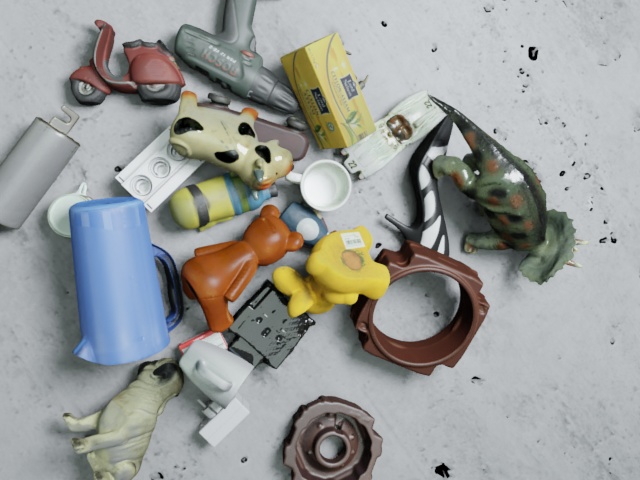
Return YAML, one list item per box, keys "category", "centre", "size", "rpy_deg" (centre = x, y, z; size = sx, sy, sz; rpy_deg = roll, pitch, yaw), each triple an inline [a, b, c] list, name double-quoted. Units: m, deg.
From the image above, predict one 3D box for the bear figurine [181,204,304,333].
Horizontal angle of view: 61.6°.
- category: "bear figurine"
  centre: [-0.128, 0.039, 0.888]
  size: [0.196, 0.131, 0.120]
  rpy_deg: [-33, 62, -25]

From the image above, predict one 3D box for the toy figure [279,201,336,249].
- category: "toy figure"
  centre: [-0.003, -0.002, 0.938]
  size: [0.154, 0.058, 0.064]
  rpy_deg: [40, 120, -9]

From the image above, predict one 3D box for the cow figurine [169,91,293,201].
- category: "cow figurine"
  centre: [-0.136, -0.142, 0.834]
  size: [0.195, 0.085, 0.127]
  rpy_deg: [16, 62, -9]

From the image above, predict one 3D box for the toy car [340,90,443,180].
- category: "toy car"
  centre: [0.126, -0.186, 0.953]
  size: [0.202, 0.056, 0.073]
  rpy_deg: [-38, 97, -7]

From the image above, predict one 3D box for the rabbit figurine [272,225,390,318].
- category: "rabbit figurine"
  centre: [0.009, 0.075, 0.870]
  size: [0.162, 0.173, 0.122]
  rpy_deg: [-18, 70, -31]

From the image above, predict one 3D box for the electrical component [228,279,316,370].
- category: "electrical component"
  centre: [-0.092, 0.153, 0.925]
  size: [0.115, 0.058, 0.134]
  rpy_deg: [41, 84, -6]

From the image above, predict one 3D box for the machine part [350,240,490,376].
- category: "machine part"
  centre: [0.169, 0.118, 0.924]
  size: [0.201, 0.087, 0.201]
  rpy_deg: [24, 107, -9]

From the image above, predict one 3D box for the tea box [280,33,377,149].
- category: "tea box"
  centre: [0.014, -0.238, 0.881]
  size: [0.068, 0.098, 0.169]
  rpy_deg: [-33, 109, -21]

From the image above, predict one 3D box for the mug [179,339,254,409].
- category: "mug"
  centre: [-0.174, 0.210, 0.861]
  size: [0.107, 0.109, 0.081]
  rpy_deg: [33, 89, 5]

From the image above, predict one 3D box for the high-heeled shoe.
- category: "high-heeled shoe"
  centre: [0.219, -0.087, 0.960]
  size: [0.145, 0.086, 0.248]
  rpy_deg: [29, 92, -10]

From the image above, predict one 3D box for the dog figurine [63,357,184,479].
- category: "dog figurine"
  centre: [-0.293, 0.303, 0.884]
  size: [0.190, 0.121, 0.172]
  rpy_deg: [-29, 130, -24]

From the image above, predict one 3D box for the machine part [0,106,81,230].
- category: "machine part"
  centre: [-0.463, -0.105, 0.852]
  size: [0.079, 0.079, 0.243]
  rpy_deg: [35, 85, -8]

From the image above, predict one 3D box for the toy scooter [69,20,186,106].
- category: "toy scooter"
  centre: [-0.313, -0.289, 0.875]
  size: [0.184, 0.075, 0.135]
  rpy_deg: [-1, 91, -4]

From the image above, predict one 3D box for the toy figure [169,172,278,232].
- category: "toy figure"
  centre: [-0.160, -0.074, 0.893]
  size: [0.180, 0.089, 0.082]
  rpy_deg: [-16, 80, -6]

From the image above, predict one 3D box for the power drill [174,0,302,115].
- category: "power drill"
  centre: [-0.113, -0.343, 0.908]
  size: [0.232, 0.086, 0.207]
  rpy_deg: [18, 95, -10]

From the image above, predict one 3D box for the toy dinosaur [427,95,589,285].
- category: "toy dinosaur"
  centre: [0.313, -0.067, 0.889]
  size: [0.131, 0.192, 0.404]
  rpy_deg: [-55, 129, -19]

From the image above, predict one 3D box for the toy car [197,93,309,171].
- category: "toy car"
  centre: [-0.117, -0.185, 0.917]
  size: [0.202, 0.053, 0.089]
  rpy_deg: [16, 109, -7]

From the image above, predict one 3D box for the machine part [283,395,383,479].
- category: "machine part"
  centre: [0.021, 0.363, 0.948]
  size: [0.179, 0.056, 0.179]
  rpy_deg: [0, 90, -9]

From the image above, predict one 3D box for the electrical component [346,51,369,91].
- category: "electrical component"
  centre: [0.035, -0.287, 0.946]
  size: [0.078, 0.045, 0.102]
  rpy_deg: [-39, 95, 22]
